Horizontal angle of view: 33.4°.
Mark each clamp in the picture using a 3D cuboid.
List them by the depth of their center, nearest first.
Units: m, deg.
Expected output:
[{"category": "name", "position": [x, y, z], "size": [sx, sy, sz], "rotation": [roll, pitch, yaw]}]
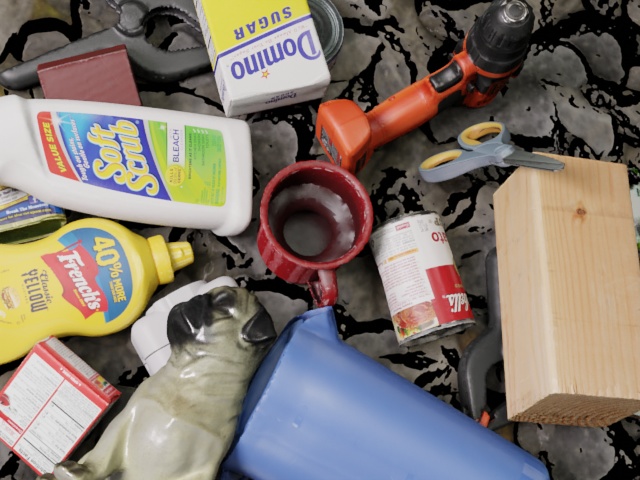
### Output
[{"category": "clamp", "position": [0.162, 0.089, 0.925], "size": [0.120, 0.039, 0.171], "rotation": [37, 65, 8]}, {"category": "clamp", "position": [-0.175, -0.184, 0.946], "size": [0.210, 0.036, 0.164], "rotation": [19, 81, -8]}]

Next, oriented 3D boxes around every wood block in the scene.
[{"category": "wood block", "position": [0.207, 0.042, 0.885], "size": [0.090, 0.090, 0.206], "rotation": [7, 65, -12]}]

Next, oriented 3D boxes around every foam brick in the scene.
[{"category": "foam brick", "position": [-0.194, -0.130, 0.899], "size": [0.078, 0.053, 0.051], "rotation": [-15, 107, -7]}]

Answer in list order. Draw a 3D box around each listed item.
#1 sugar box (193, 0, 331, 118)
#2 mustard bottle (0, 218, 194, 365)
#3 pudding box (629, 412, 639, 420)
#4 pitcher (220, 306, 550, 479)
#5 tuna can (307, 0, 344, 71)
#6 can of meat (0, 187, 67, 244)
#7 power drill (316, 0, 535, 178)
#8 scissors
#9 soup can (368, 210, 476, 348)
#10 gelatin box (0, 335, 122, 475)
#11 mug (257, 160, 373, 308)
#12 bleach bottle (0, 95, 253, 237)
[{"category": "sugar box", "position": [-0.059, -0.201, 0.929], "size": [0.093, 0.048, 0.176], "rotation": [-15, 75, -14]}, {"category": "mustard bottle", "position": [-0.196, 0.034, 0.866], "size": [0.191, 0.058, 0.096], "rotation": [-15, 86, -14]}, {"category": "pudding box", "position": [0.287, 0.100, 0.925], "size": [0.090, 0.039, 0.113], "rotation": [14, 91, -5]}, {"category": "pitcher", "position": [0.047, 0.178, 0.838], "size": [0.243, 0.149, 0.145], "rotation": [29, 49, -4]}, {"category": "tuna can", "position": [-0.022, -0.187, 0.976], "size": [0.086, 0.034, 0.086], "rotation": [3, 73, -10]}, {"category": "can of meat", "position": [-0.265, -0.041, 0.878], "size": [0.102, 0.057, 0.084], "rotation": [-14, 78, -14]}, {"category": "power drill", "position": [0.090, -0.127, 0.909], "size": [0.187, 0.184, 0.057], "rotation": [-28, 80, -7]}, {"category": "scissors", "position": [0.137, -0.063, 0.898], "size": [0.096, 0.202, 0.016], "rotation": [-29, 107, 6]}, {"category": "soup can", "position": [0.085, 0.033, 0.911], "size": [0.068, 0.068, 0.102], "rotation": [-14, 76, -14]}, {"category": "gelatin box", "position": [-0.210, 0.131, 0.830], "size": [0.073, 0.030, 0.089], "rotation": [40, 106, 3]}, {"category": "mug", "position": [-0.006, 0.001, 0.897], "size": [0.093, 0.081, 0.117], "rotation": [-13, 76, -14]}, {"category": "bleach bottle", "position": [-0.180, -0.059, 0.853], "size": [0.250, 0.068, 0.102], "rotation": [3, 82, -27]}]
